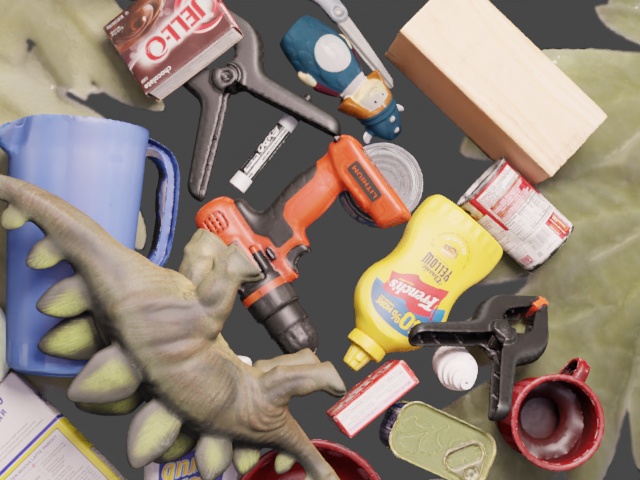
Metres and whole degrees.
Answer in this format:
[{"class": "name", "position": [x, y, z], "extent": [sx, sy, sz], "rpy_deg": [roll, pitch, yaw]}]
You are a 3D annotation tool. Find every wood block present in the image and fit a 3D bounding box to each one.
[{"class": "wood block", "position": [0.176, -0.159, 1.087], "extent": [0.206, 0.091, 0.090], "rpy_deg": [44, 82, 0]}]

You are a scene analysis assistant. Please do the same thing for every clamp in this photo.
[{"class": "clamp", "position": [-0.098, -0.152, 1.077], "extent": [0.164, 0.036, 0.210], "rpy_deg": [-31, 80, -1]}, {"class": "clamp", "position": [0.165, 0.095, 1.051], "extent": [0.120, 0.039, 0.171], "rpy_deg": [42, 41, 8]}]

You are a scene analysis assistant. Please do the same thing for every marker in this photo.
[{"class": "marker", "position": [-0.048, -0.100, 1.092], "extent": [0.020, 0.020, 0.121], "rpy_deg": [38, 86, -1]}]

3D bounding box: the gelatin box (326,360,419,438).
[{"class": "gelatin box", "position": [0.050, 0.155, 1.054], "extent": [0.089, 0.073, 0.030], "rpy_deg": [-39, 89, -8]}]

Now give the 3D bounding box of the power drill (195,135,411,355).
[{"class": "power drill", "position": [-0.007, 0.001, 1.048], "extent": [0.188, 0.057, 0.184], "rpy_deg": [-35, 85, 8]}]

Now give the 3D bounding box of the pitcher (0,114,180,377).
[{"class": "pitcher", "position": [-0.227, 0.005, 1.020], "extent": [0.149, 0.145, 0.243], "rpy_deg": [3, 88, 10]}]

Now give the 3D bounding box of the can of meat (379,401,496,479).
[{"class": "can of meat", "position": [0.112, 0.198, 1.051], "extent": [0.102, 0.084, 0.057], "rpy_deg": [25, 82, -3]}]

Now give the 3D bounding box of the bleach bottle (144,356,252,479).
[{"class": "bleach bottle", "position": [-0.119, 0.239, 1.036], "extent": [0.102, 0.068, 0.251], "rpy_deg": [1, 87, -7]}]

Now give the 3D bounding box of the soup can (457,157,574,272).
[{"class": "soup can", "position": [0.199, -0.025, 1.089], "extent": [0.102, 0.068, 0.068], "rpy_deg": [43, 82, -1]}]

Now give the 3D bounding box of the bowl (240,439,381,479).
[{"class": "bowl", "position": [-0.014, 0.274, 1.044], "extent": [0.162, 0.055, 0.162], "rpy_deg": [1, 85, -8]}]

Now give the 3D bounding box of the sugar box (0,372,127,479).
[{"class": "sugar box", "position": [-0.266, 0.220, 1.031], "extent": [0.093, 0.048, 0.176], "rpy_deg": [-44, 87, -8]}]

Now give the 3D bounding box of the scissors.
[{"class": "scissors", "position": [0.025, -0.257, 1.118], "extent": [0.202, 0.016, 0.096], "rpy_deg": [38, 82, -2]}]

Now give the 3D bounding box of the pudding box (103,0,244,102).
[{"class": "pudding box", "position": [-0.145, -0.206, 1.055], "extent": [0.113, 0.039, 0.090], "rpy_deg": [-37, 72, 11]}]

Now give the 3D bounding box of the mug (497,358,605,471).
[{"class": "mug", "position": [0.231, 0.169, 1.067], "extent": [0.093, 0.081, 0.117], "rpy_deg": [30, 83, -2]}]

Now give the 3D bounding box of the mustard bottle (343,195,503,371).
[{"class": "mustard bottle", "position": [0.090, 0.054, 1.075], "extent": [0.096, 0.058, 0.191], "rpy_deg": [41, 83, -6]}]

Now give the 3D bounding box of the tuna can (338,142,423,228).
[{"class": "tuna can", "position": [0.062, -0.057, 1.095], "extent": [0.086, 0.034, 0.086], "rpy_deg": [1, 85, -6]}]
